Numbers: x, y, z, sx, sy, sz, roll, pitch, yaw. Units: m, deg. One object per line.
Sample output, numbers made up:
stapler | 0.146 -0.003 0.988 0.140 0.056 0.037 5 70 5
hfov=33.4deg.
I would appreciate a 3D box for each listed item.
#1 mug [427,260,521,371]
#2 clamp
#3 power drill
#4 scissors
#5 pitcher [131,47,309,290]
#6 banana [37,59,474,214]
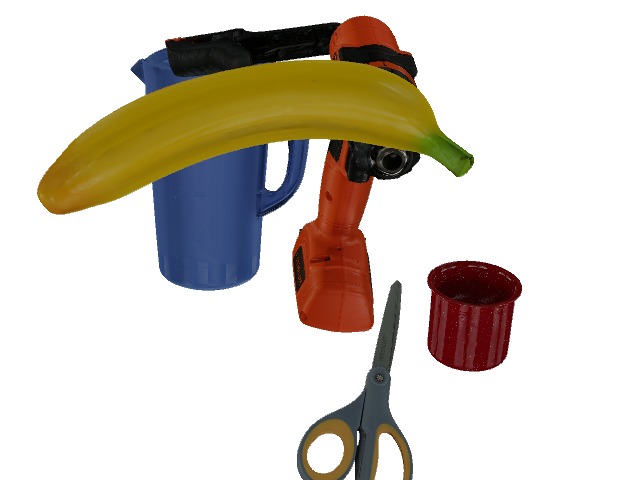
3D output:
mug | 0.148 0.072 1.077 0.093 0.081 0.117 -3 27 -10
clamp | -0.061 -0.158 0.883 0.120 0.039 0.172 -16 21 -34
power drill | 0.024 -0.035 0.701 0.057 0.188 0.184 8 31 -7
scissors | 0.027 0.116 0.832 0.096 0.202 0.016 2 -35 -9
pitcher | -0.105 -0.075 1.100 0.144 0.243 0.149 -11 26 -29
banana | -0.031 -0.052 0.490 0.197 0.037 0.070 -7 44 -11
